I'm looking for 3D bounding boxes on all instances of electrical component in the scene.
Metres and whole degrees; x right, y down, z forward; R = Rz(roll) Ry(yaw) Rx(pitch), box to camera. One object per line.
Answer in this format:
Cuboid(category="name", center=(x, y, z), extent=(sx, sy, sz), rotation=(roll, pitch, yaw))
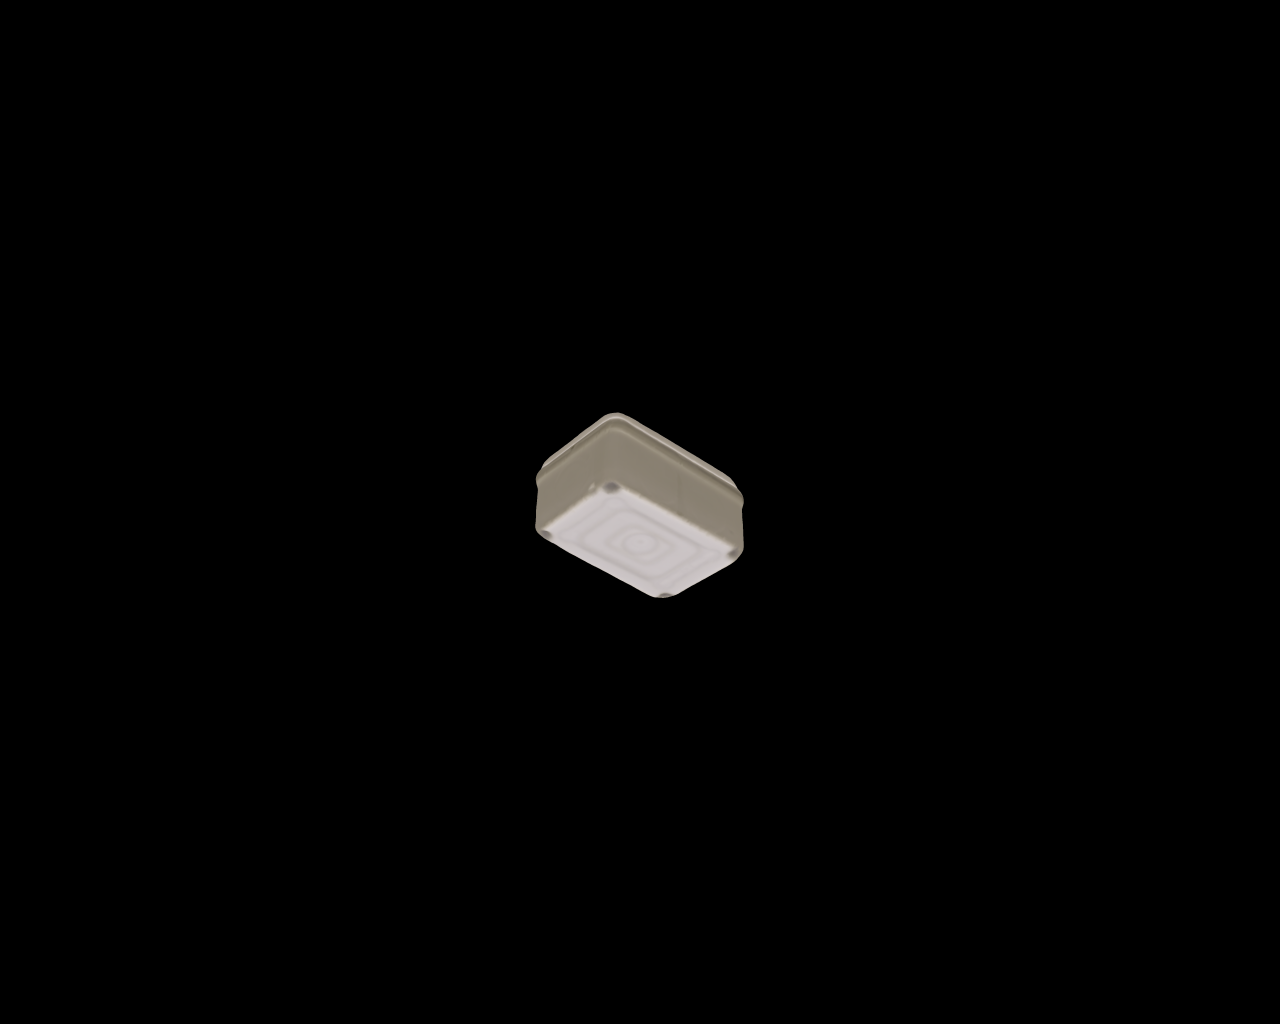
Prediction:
Cuboid(category="electrical component", center=(0.001, -0.003, 0.650), extent=(0.113, 0.057, 0.078), rotation=(29, -46, -33))
